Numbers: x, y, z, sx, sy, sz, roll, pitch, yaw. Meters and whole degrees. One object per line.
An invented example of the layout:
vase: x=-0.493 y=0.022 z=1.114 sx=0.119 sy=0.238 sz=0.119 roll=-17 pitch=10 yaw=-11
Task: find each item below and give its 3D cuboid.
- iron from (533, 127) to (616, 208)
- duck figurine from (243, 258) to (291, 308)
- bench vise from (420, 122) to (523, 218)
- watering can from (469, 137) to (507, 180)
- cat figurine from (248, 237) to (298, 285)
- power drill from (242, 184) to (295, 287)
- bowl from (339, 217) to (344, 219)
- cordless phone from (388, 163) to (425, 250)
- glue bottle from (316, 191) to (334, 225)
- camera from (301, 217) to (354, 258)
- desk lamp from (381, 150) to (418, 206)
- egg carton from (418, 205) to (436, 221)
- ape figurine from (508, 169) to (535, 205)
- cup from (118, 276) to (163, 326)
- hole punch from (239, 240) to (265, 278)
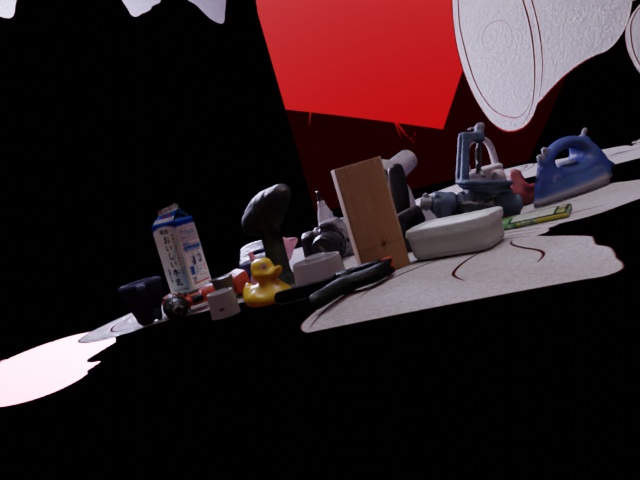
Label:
iron: x=0.574 y=-0.175 z=1.347 sx=0.259 sy=0.141 sz=0.118 roll=-19 pitch=6 yaw=-30
duck figurine: x=-0.105 y=0.077 z=1.071 sx=0.104 sy=0.086 sz=0.078 roll=-12 pitch=7 yaw=35
bench vise: x=0.315 y=-0.129 z=1.223 sx=0.208 sy=0.220 sz=0.121 roll=-18 pitch=6 yaw=-17
watering can: x=0.390 y=-0.153 z=1.386 sx=0.101 sy=0.194 sz=0.172 roll=-20 pitch=7 yaw=-37
cat figurine: x=-0.107 y=0.039 z=1.294 sx=0.127 sy=0.118 sz=0.067 roll=-13 pitch=6 yaw=27
power drill: x=-0.086 y=0.000 z=1.143 sx=0.076 sy=0.208 sz=0.229 roll=-19 pitch=6 yaw=-26
bowl: x=0.095 y=-0.031 z=1.653 sx=0.167 sy=0.075 sz=0.167 roll=-16 pitch=5 yaw=2
cordless phone: x=0.162 y=-0.069 z=1.239 sx=0.094 sy=0.185 sz=0.148 roll=-13 pitch=6 yaw=29
glue bottle: x=0.018 y=-0.047 z=1.505 sx=0.037 sy=0.173 sz=0.078 roll=-14 pitch=6 yaw=22
camera: x=0.013 y=0.005 z=1.380 sx=0.143 sy=0.101 sz=0.137 roll=-14 pitch=6 yaw=22
desk lamp: x=0.217 y=-0.128 z=1.534 sx=0.204 sy=0.213 sz=0.117 roll=-21 pitch=7 yaw=-42
egg carton: x=0.244 y=-0.048 z=1.410 sx=0.150 sy=0.069 sz=0.107 roll=-14 pitch=6 yaw=24
ape figurine: x=0.490 y=-0.131 z=1.412 sx=0.076 sy=0.092 sz=0.077 roll=-21 pitch=7 yaw=-40
cup: x=-0.371 y=0.134 z=1.222 sx=0.092 sy=0.095 sz=0.117 roll=-18 pitch=6 yaw=-19
hole punch: x=-0.147 y=0.050 z=1.447 sx=0.108 sy=0.091 sz=0.101 roll=-16 pitch=5 yaw=2
